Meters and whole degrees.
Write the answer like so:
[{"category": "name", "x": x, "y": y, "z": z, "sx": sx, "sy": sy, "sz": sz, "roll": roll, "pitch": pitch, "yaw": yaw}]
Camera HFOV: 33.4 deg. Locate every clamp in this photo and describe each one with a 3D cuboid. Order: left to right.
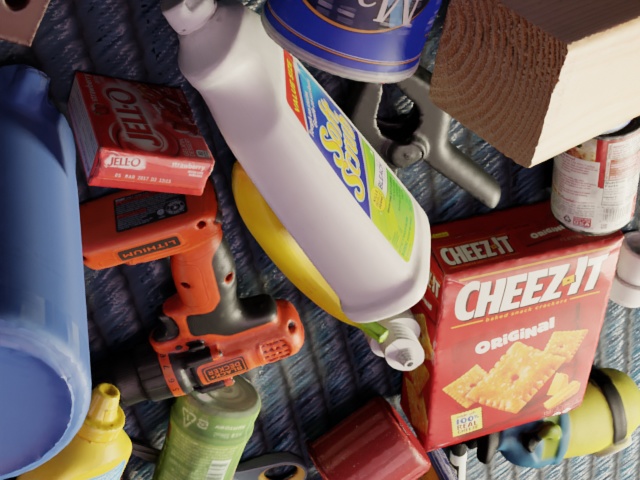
[{"category": "clamp", "x": 0.053, "y": -0.064, "z": 0.778, "sx": 0.120, "sy": 0.039, "sz": 0.171, "roll": -28, "pitch": 128, "yaw": 5}]

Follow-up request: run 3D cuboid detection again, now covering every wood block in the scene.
[{"category": "wood block", "x": 0.179, "y": -0.134, "z": 0.688, "sx": 0.205, "sy": 0.091, "sz": 0.090, "roll": -25, "pitch": 141, "yaw": -34}]

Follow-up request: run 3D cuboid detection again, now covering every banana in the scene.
[{"category": "banana", "x": -0.015, "y": 0.001, "z": 0.787, "sx": 0.037, "sy": 0.070, "sz": 0.197, "roll": -55, "pitch": 127, "yaw": -20}]

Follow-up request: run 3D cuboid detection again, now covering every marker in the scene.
[{"category": "marker", "x": 0.141, "y": 0.236, "z": 1.094, "sx": 0.020, "sy": 0.020, "sz": 0.121, "roll": -15, "pitch": 133, "yaw": -12}]

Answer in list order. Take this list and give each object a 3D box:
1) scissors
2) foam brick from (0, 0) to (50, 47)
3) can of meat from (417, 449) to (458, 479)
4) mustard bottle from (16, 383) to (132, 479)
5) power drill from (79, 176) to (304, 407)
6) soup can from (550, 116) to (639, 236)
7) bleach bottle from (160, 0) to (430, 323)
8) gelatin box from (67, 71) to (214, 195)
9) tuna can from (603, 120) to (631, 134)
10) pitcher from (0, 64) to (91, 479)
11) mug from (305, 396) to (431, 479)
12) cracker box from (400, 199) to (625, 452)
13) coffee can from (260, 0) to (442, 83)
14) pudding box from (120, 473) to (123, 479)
[{"category": "scissors", "x": -0.083, "y": 0.203, "z": 0.967, "sx": 0.096, "sy": 0.016, "sz": 0.201, "roll": -35, "pitch": 134, "yaw": 6}, {"category": "foam brick", "x": -0.190, "y": -0.150, "z": 0.583, "sx": 0.078, "sy": 0.051, "sz": 0.053, "roll": 13, "pitch": 122, "yaw": -32}, {"category": "can of meat", "x": 0.091, "y": 0.255, "z": 1.043, "sx": 0.102, "sy": 0.084, "sz": 0.057, "roll": -35, "pitch": 134, "yaw": 8}, {"category": "mustard bottle", "x": -0.192, "y": 0.186, "z": 0.810, "sx": 0.096, "sy": 0.058, "sz": 0.192, "roll": -14, "pitch": 137, "yaw": -55}, {"category": "power drill", "x": -0.117, "y": 0.046, "z": 0.785, "sx": 0.184, "sy": 0.057, "sz": 0.187, "roll": -19, "pitch": 136, "yaw": -1}, {"category": "soup can", "x": 0.216, "y": -0.062, "z": 0.831, "sx": 0.068, "sy": 0.068, "sz": 0.102, "roll": -17, "pitch": 134, "yaw": -10}, {"category": "bleach bottle", "x": -0.017, "y": -0.060, "z": 0.692, "sx": 0.068, "sy": 0.102, "sz": 0.250, "roll": -21, "pitch": 128, "yaw": 27}, {"category": "gelatin box", "x": -0.113, "y": -0.067, "z": 0.664, "sx": 0.073, "sy": 0.089, "sz": 0.030, "roll": 6, "pitch": 126, "yaw": -28}, {"category": "tuna can", "x": 0.186, "y": -0.112, "z": 0.761, "sx": 0.086, "sy": 0.086, "sz": 0.034, "roll": -8, "pitch": 133, "yaw": -18}, {"category": "pitcher", "x": -0.198, "y": 0.021, "z": 0.595, "sx": 0.145, "sy": 0.243, "sz": 0.149, "roll": -13, "pitch": 128, "yaw": -9}, {"category": "mug", "x": 0.048, "y": 0.199, "z": 0.981, "sx": 0.081, "sy": 0.093, "sz": 0.117, "roll": -37, "pitch": 165, "yaw": 3}, {"category": "cracker box", "x": 0.160, "y": 0.075, "z": 0.924, "sx": 0.164, "sy": 0.072, "sz": 0.214, "roll": -12, "pitch": 132, "yaw": -15}, {"category": "coffee can", "x": 0.033, "y": -0.178, "z": 0.623, "sx": 0.102, "sy": 0.103, "sz": 0.140, "roll": 3, "pitch": 127, "yaw": -26}, {"category": "pudding box", "x": -0.214, "y": 0.213, "z": 0.902, "sx": 0.089, "sy": 0.039, "sz": 0.114, "roll": -7, "pitch": 133, "yaw": -21}]
